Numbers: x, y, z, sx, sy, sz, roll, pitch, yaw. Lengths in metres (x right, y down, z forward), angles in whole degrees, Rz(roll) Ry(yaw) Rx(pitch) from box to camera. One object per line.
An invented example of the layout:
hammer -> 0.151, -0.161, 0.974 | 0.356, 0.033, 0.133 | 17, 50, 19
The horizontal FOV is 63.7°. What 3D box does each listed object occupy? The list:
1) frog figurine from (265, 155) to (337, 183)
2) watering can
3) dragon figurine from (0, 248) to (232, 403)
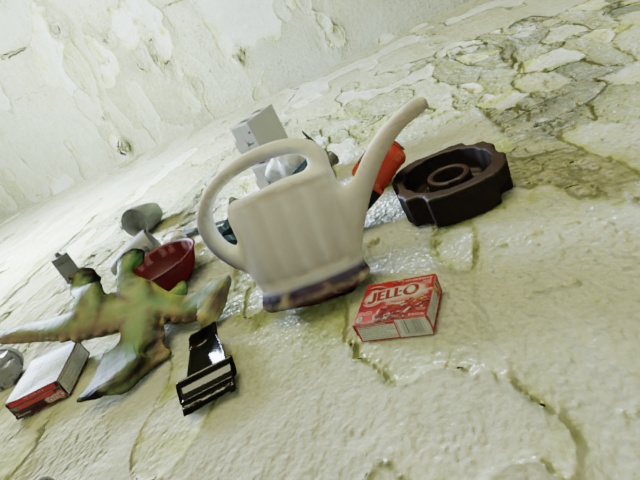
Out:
frog figurine -> -0.037, -0.126, 0.989 | 0.137, 0.122, 0.160 | 18, 7, 0
watering can -> 0.002, -0.034, 0.671 | 0.346, 0.223, 0.105 | -20, 5, 16
dragon figurine -> -0.323, 0.141, 0.785 | 0.411, 0.120, 0.247 | -25, 32, -5
